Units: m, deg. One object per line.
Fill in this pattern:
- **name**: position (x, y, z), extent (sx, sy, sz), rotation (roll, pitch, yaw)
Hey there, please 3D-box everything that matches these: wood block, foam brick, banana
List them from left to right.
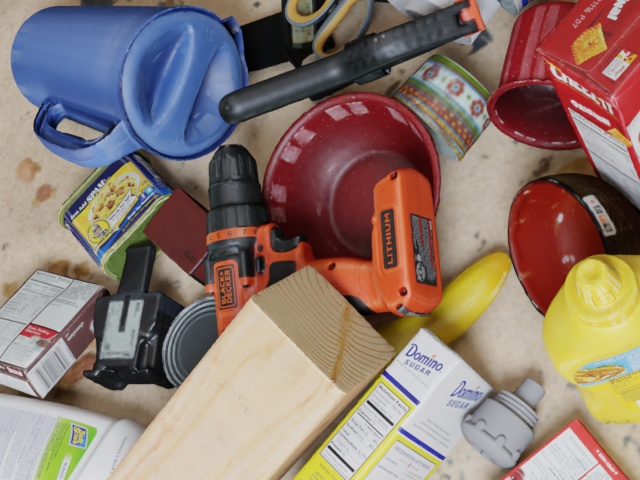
- **foam brick**: position (-0.106, 0.002, 0.932), extent (0.053, 0.051, 0.078), rotation (-50, 54, 0)
- **wood block**: position (-0.053, 0.128, 0.757), extent (0.090, 0.090, 0.206), rotation (45, 118, 11)
- **banana**: position (0.058, 0.068, 0.818), extent (0.198, 0.037, 0.069), rotation (-21, 60, 19)

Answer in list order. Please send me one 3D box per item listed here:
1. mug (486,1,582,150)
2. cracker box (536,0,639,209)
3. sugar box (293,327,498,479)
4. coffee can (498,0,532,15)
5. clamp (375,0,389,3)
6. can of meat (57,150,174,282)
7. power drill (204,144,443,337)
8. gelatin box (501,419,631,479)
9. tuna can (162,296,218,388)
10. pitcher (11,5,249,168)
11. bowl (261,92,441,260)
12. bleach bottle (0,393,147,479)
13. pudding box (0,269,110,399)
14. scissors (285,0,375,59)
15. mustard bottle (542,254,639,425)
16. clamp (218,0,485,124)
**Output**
- **mug**: position (0.192, -0.125, 0.813), extent (0.117, 0.093, 0.081), rotation (10, 66, 14)
- **cracker box**: position (0.241, -0.116, 0.699), extent (0.164, 0.213, 0.072), rotation (-49, 55, -1)
- **sugar box**: position (0.044, 0.151, 0.751), extent (0.048, 0.093, 0.176), rotation (37, 86, 35)
- **coffee can**: position (0.185, -0.269, 0.874), extent (0.140, 0.102, 0.103), rotation (-38, 54, 7)
- **clamp**: position (0.022, -0.273, 1.005), extent (0.120, 0.039, 0.171), rotation (-36, 55, 12)
- **can of meat**: position (-0.178, -0.023, 0.981), extent (0.102, 0.057, 0.084), rotation (-47, 55, 1)
- **power drill**: position (-0.005, 0.001, 0.809), extent (0.188, 0.057, 0.184), rotation (-12, 79, 32)
- **gelatin box**: position (0.163, 0.176, 0.713), extent (0.089, 0.030, 0.073), rotation (-41, 55, 6)
- **tuna can**: position (-0.087, 0.092, 0.887), extent (0.086, 0.033, 0.086), rotation (-12, 61, 23)
- **pitcher**: position (-0.195, -0.150, 0.989), extent (0.243, 0.148, 0.145), rotation (18, 105, 46)
- **bowl**: position (0.033, -0.035, 0.859), extent (0.162, 0.055, 0.162), rotation (-7, 77, 30)
- **bleach bottle**: position (-0.224, 0.190, 0.898), extent (0.251, 0.068, 0.102), rotation (5, 69, 28)
- **pudding box**: position (-0.251, 0.081, 0.958), extent (0.090, 0.039, 0.113), rotation (10, 46, 33)
- **scissors**: position (0.039, -0.253, 0.957), extent (0.096, 0.016, 0.202), rotation (28, 88, 29)
- **mustard bottle**: position (0.189, 0.057, 0.657), extent (0.096, 0.191, 0.058), rotation (-27, 56, 14)
- **clamp**: position (0.029, -0.141, 0.851), extent (0.210, 0.164, 0.036), rotation (-17, 97, 36)
